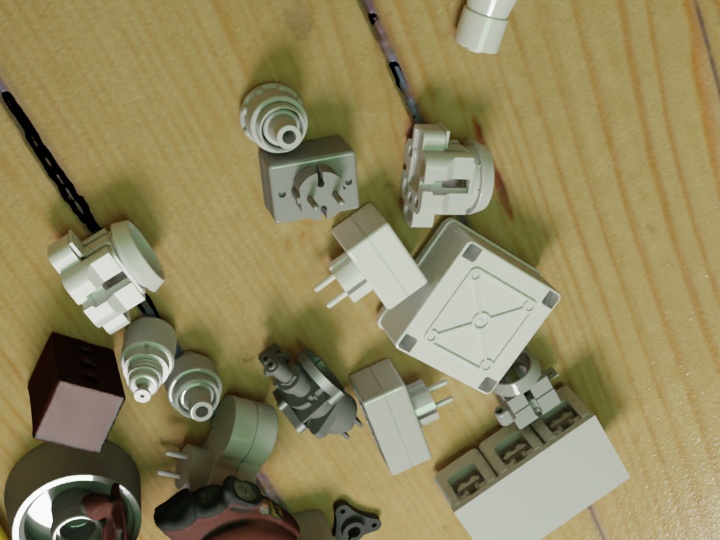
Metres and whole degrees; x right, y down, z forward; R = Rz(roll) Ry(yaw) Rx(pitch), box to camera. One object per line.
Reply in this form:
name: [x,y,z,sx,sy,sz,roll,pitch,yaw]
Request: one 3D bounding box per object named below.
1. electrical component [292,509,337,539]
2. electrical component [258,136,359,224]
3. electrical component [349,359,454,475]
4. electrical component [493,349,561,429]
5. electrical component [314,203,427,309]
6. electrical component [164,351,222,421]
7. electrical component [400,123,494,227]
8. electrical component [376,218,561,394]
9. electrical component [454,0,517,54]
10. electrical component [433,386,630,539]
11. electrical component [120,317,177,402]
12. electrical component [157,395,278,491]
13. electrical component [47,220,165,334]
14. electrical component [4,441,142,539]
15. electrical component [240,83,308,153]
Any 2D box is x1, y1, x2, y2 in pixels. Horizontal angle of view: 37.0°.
electrical component: [-0.076,0.265,0.939,0.113,0.057,0.078,-8,117,-15]
electrical component: [-0.033,-0.060,0.789,0.066,0.076,0.047,-12,117,-14]
electrical component: [0.043,0.117,0.915,0.076,0.047,0.083,-24,119,-6]
electrical component: [0.141,0.101,0.944,0.066,0.048,0.055,-34,128,-1]
electrical component: [0.000,0.000,0.846,0.077,0.047,0.065,-36,120,0]
electrical component: [-0.128,0.094,0.837,0.043,0.062,0.043,-8,116,-16]
electrical component: [0.068,-0.072,0.830,0.057,0.058,0.078,0,114,-16]
electrical component: [0.089,0.030,0.885,0.109,0.056,0.108,29,102,-28]
electrical component: [0.094,-0.193,0.791,0.044,0.044,0.065,7,116,-22]
electrical component: [0.154,0.186,0.978,0.150,0.061,0.089,-34,121,-1]
electrical component: [-0.160,0.069,0.809,0.040,0.078,0.040,-2,124,-3]
electrical component: [-0.127,0.164,0.877,0.074,0.052,0.138,18,107,-25]
electrical component: [-0.179,0.000,0.779,0.057,0.058,0.078,-32,120,1]
electrical component: [-0.225,0.193,0.852,0.108,0.060,0.108,-8,116,-16]
electrical component: [-0.058,-0.104,0.768,0.048,0.062,0.048,-7,116,-15]
